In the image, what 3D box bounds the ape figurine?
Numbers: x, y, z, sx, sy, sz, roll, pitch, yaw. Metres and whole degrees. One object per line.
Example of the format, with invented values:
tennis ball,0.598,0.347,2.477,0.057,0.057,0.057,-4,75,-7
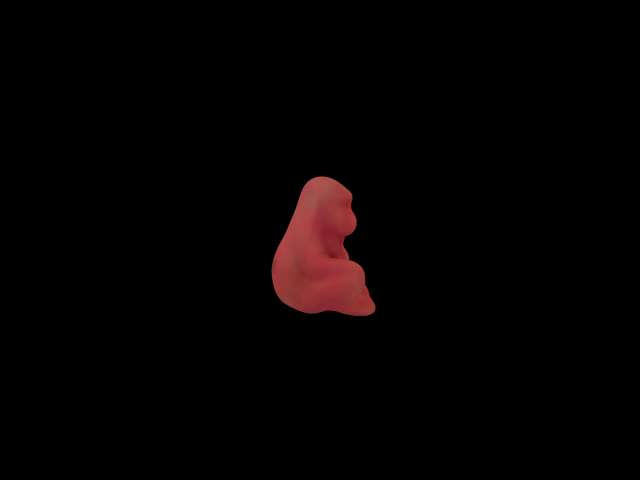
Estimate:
ape figurine,0.004,0.001,0.400,0.076,0.092,0.078,4,24,10
